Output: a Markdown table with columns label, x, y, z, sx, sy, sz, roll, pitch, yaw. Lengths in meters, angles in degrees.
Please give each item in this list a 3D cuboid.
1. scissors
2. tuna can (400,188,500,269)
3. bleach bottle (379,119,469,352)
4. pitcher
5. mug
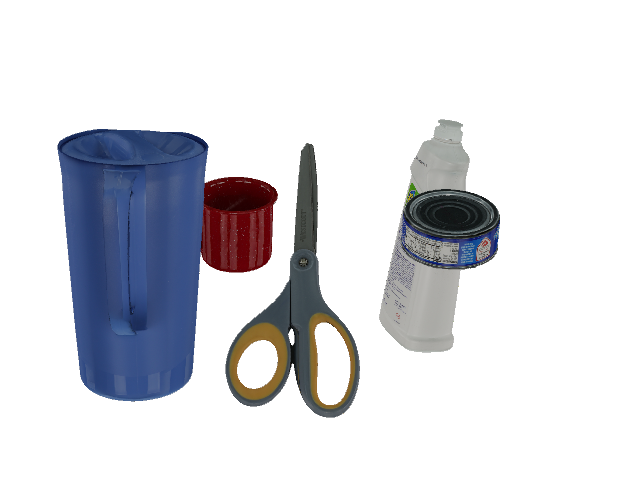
| label | x | y | z | sx | sy | sz | roll | pitch | yaw |
| --- | --- | --- | --- | --- | --- | --- | --- | --- | --- |
| scissors | -0.028 | 0.028 | 0.721 | 0.096 | 0.202 | 0.016 | -15 | -27 | -1 |
| tuna can | 0.113 | -0.011 | 0.933 | 0.086 | 0.034 | 0.086 | 0 | 32 | 0 |
| bleach bottle | 0.126 | -0.008 | 1.196 | 0.068 | 0.251 | 0.103 | 1 | 20 | -23 |
| pitcher | -0.173 | 0.025 | 0.983 | 0.145 | 0.243 | 0.148 | 19 | 25 | 39 |
| mug | -0.107 | -0.015 | 1.207 | 0.117 | 0.081 | 0.093 | -6 | 29 | -15 |
